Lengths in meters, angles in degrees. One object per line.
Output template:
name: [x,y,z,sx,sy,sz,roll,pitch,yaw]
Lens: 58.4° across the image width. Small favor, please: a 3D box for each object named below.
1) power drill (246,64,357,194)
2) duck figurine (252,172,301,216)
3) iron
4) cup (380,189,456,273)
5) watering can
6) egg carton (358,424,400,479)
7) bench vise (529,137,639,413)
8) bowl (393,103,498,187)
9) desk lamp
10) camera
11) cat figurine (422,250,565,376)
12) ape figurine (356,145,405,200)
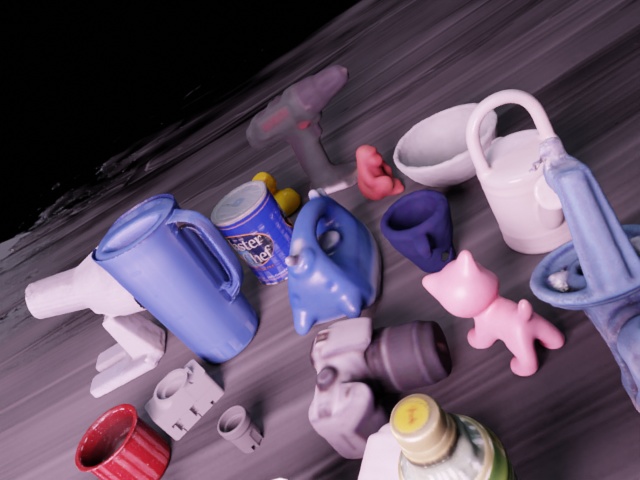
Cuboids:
power drill: [-0.009,-0.187,1.029,0.229,0.209,0.075,-16,35,28]
duck figurine: [-0.092,-0.091,1.093,0.104,0.086,0.078,9,51,49]
iron: [0.007,0.003,0.810,0.118,0.142,0.258,-20,33,22]
cup: [0.137,0.004,0.731,0.091,0.095,0.117,-25,32,15]
watering can: [0.237,-0.083,0.659,0.101,0.194,0.172,-40,31,-10]
egg carton: [0.083,0.227,0.493,0.107,0.070,0.150,-13,36,31]
bench vise: [0.252,0.023,0.471,0.121,0.220,0.207,-36,30,-3]
bowl: [0.202,-0.134,0.883,0.167,0.075,0.167,-24,32,16]
desk lamp: [-0.337,0.118,0.906,0.203,0.214,0.117,-30,31,7]
camera: [0.063,0.137,0.608,0.136,0.101,0.143,-19,33,23]
cat figurine: [0.172,0.064,0.591,0.067,0.118,0.127,-43,32,-15]
ape figurine: [0.090,-0.117,0.949,0.076,0.092,0.078,-13,37,32]
